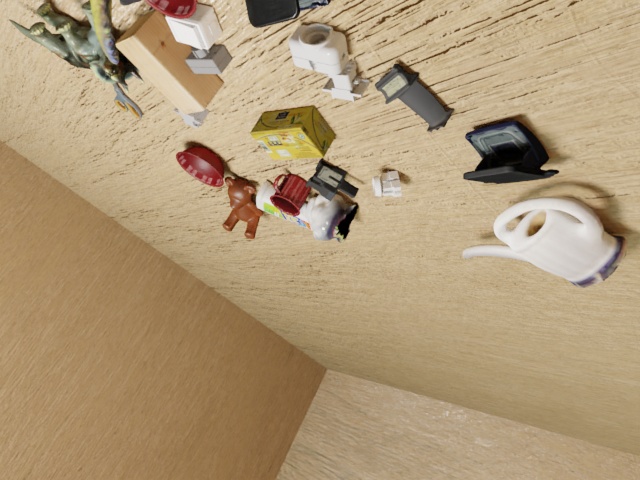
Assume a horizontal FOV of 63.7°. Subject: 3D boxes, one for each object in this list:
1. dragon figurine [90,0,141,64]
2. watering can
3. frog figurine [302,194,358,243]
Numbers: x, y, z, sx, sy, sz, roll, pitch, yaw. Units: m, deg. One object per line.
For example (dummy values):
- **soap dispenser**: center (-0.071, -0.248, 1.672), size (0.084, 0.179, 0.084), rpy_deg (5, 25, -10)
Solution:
- **dragon figurine**: center (-0.392, -0.512, 0.847), size (0.123, 0.246, 0.402), rpy_deg (-18, -19, -27)
- **watering can**: center (0.444, 0.013, 1.033), size (0.224, 0.106, 0.342), rpy_deg (29, -22, 0)
- **frog figurine**: center (0.004, -0.070, 1.382), size (0.161, 0.134, 0.124), rpy_deg (27, 36, 28)
